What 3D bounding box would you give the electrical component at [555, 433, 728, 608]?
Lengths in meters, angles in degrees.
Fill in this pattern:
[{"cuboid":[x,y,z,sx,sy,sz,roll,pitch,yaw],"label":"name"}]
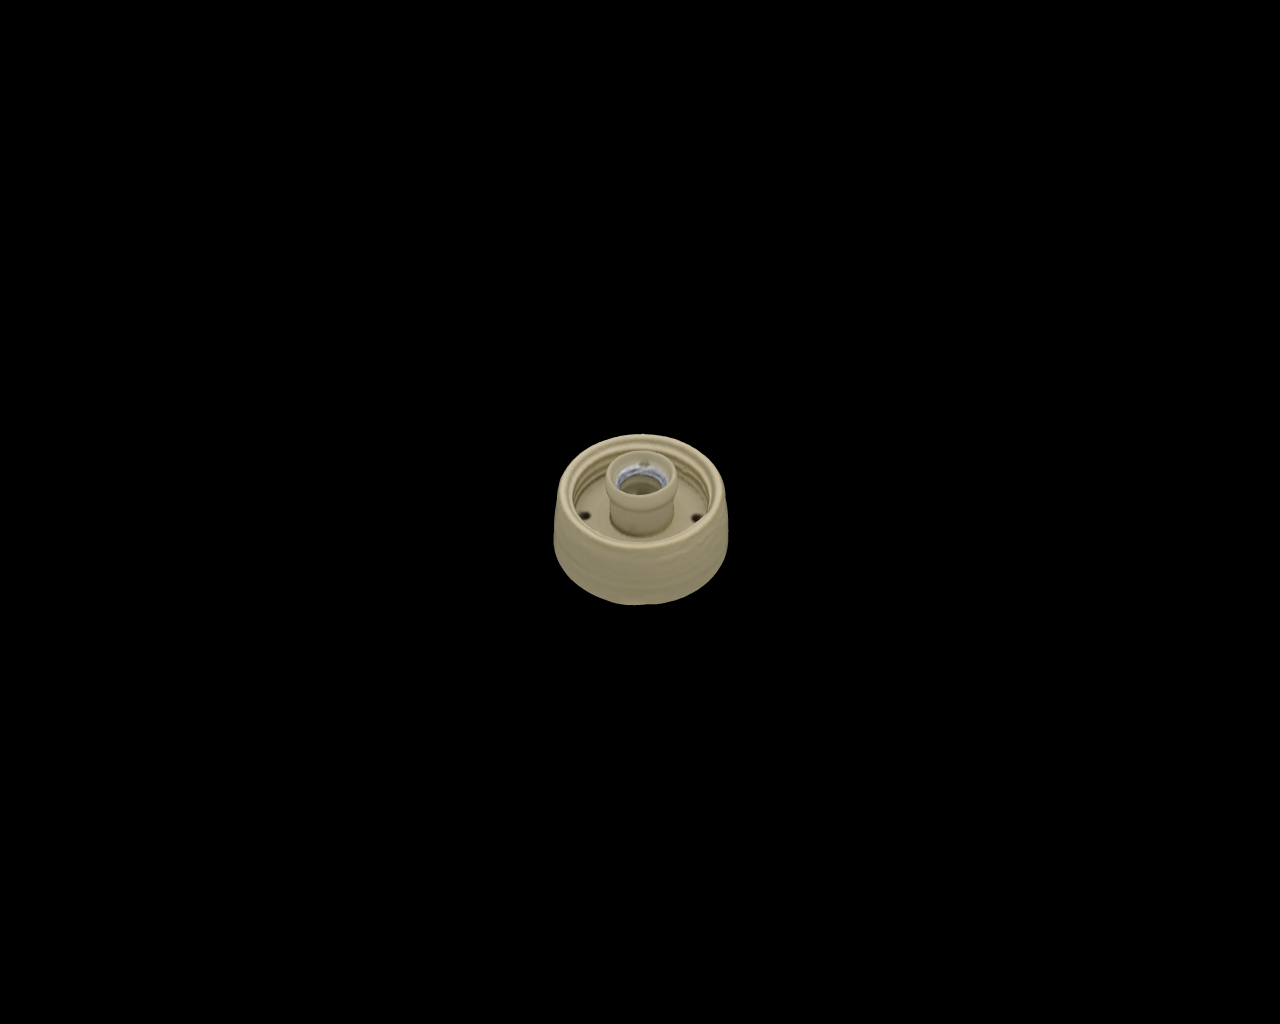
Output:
[{"cuboid":[0.001,-0.003,0.650,0.108,0.108,0.060,0,-45,0],"label":"electrical component"}]
